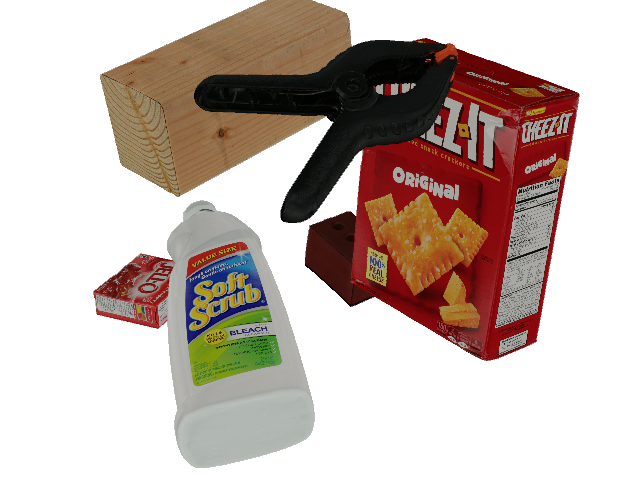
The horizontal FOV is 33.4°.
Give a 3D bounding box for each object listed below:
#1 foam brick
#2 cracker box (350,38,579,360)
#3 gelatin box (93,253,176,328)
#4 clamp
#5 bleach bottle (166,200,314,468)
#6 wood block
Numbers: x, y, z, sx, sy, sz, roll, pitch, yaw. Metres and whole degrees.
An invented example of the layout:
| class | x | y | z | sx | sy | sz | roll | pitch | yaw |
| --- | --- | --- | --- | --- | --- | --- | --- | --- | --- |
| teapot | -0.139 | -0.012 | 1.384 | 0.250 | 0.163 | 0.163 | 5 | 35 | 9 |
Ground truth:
| class | x | y | z | sx | sy | sz | roll | pitch | yaw |
| --- | --- | --- | --- | --- | --- | --- | --- | --- | --- |
| foam brick | 0.029 | 0.017 | 1.039 | 0.052 | 0.051 | 0.078 | -22 | 44 | -31 |
| cracker box | 0.105 | -0.034 | 0.850 | 0.071 | 0.214 | 0.164 | -17 | 33 | -36 |
| gelatin box | -0.170 | 0.048 | 1.060 | 0.073 | 0.030 | 0.089 | 11 | 30 | 23 |
| clamp | 0.019 | -0.076 | 0.668 | 0.171 | 0.120 | 0.039 | -19 | -26 | -14 |
| bleach bottle | -0.081 | 0.055 | 0.835 | 0.102 | 0.068 | 0.251 | -12 | 41 | -9 |
| wood block | -0.075 | -0.133 | 0.933 | 0.205 | 0.091 | 0.090 | -32 | 42 | -31 |
